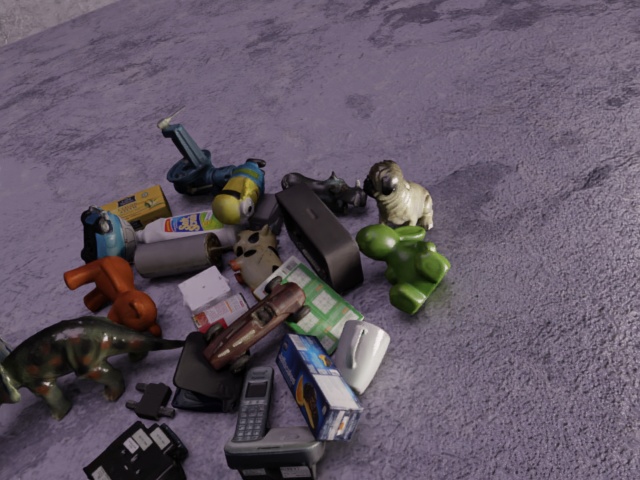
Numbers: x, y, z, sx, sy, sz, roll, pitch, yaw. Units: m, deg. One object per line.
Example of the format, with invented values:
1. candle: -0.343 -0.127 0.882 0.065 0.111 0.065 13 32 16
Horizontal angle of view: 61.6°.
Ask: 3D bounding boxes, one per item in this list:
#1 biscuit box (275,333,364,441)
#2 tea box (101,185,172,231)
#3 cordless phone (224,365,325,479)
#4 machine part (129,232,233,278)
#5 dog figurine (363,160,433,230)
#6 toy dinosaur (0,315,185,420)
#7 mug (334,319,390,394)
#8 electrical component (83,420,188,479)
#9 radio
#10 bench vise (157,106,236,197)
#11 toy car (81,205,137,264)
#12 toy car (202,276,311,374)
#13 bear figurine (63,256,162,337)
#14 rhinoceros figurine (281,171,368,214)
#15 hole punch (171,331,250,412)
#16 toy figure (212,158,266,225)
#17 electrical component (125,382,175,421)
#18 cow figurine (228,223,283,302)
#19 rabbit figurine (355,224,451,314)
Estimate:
1. biscuit box: -0.008 0.223 0.841 0.059 0.062 0.203 12 17 -27
2. tea box: -0.440 -0.053 1.268 0.170 0.068 0.098 -24 45 -9
3. cordless phone: -0.063 0.274 0.837 0.147 0.088 0.184 -7 40 8
4. machine part: -0.297 0.033 1.127 0.243 0.079 0.079 -10 43 15
5. dog figurine: 0.165 -0.101 1.078 0.121 0.190 0.172 10 47 22
6. toy dinosaur: -0.432 0.197 0.926 0.405 0.191 0.131 -25 47 -10
7. mug: 0.062 0.191 0.875 0.081 0.109 0.107 16 65 13
8. electrical component: -0.275 0.350 0.828 0.134 0.058 0.115 -38 51 -24
9. radio: -0.002 -0.003 1.062 0.073 0.130 0.230 -26 46 -12
10. bench vise: -0.286 -0.180 1.251 0.224 0.240 0.129 7 49 42
11. toy car: -0.458 0.002 1.176 0.109 0.161 0.103 18 21 39
12. toy car: -0.108 0.141 0.915 0.202 0.053 0.089 -36 76 -24
13. bear figurine: -0.399 0.123 1.049 0.132 0.120 0.196 -31 51 -12
14. rhinoceros figurine: 0.008 -0.103 1.173 0.190 0.112 0.073 11 41 -3
15. hole punch: -0.189 0.233 0.918 0.116 0.092 0.142 18 43 -9
16. toy figure: -0.169 -0.103 1.154 0.089 0.082 0.180 -5 44 19
17. electrical component: -0.287 0.277 0.929 0.094 0.021 0.063 5 47 18
18. cow figurine: -0.113 0.044 1.076 0.127 0.085 0.195 -29 49 -17
19. rabbit figurine: 0.151 0.023 0.982 0.170 0.121 0.159 38 31 12
